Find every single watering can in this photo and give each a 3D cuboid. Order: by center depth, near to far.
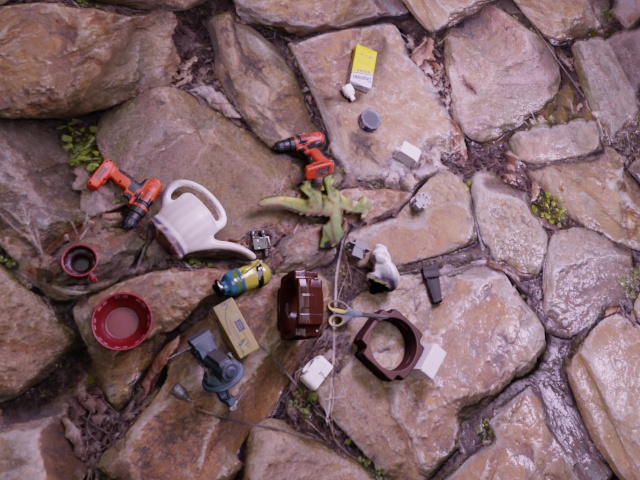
[{"bbox_3d":[-0.372,-0.024,1.574,0.227,0.102,0.347,-41,91,-26],"label":"watering can"}]

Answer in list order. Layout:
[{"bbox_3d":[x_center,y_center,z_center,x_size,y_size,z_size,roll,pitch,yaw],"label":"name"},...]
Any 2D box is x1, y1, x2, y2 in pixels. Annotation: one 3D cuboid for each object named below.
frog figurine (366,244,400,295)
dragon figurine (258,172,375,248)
[{"bbox_3d":[0.223,0.095,1.765,0.135,0.122,0.163,53,48,-37],"label":"frog figurine"},{"bbox_3d":[0.005,-0.088,1.749,0.414,0.121,0.243,-22,90,-24],"label":"dragon figurine"}]
